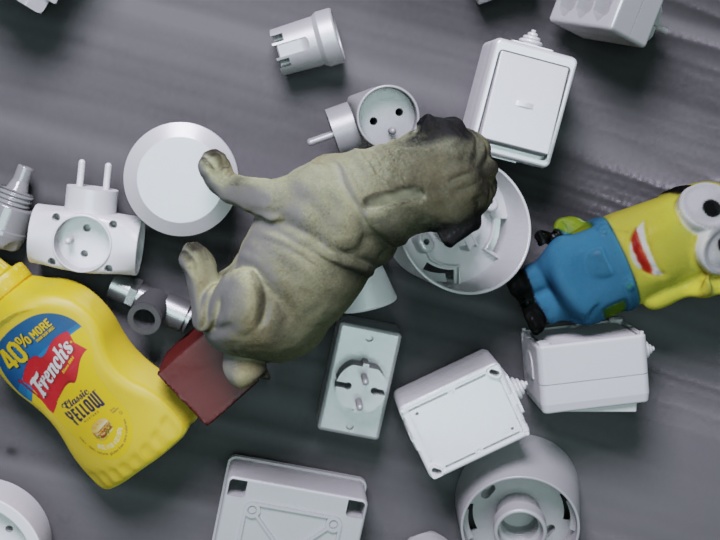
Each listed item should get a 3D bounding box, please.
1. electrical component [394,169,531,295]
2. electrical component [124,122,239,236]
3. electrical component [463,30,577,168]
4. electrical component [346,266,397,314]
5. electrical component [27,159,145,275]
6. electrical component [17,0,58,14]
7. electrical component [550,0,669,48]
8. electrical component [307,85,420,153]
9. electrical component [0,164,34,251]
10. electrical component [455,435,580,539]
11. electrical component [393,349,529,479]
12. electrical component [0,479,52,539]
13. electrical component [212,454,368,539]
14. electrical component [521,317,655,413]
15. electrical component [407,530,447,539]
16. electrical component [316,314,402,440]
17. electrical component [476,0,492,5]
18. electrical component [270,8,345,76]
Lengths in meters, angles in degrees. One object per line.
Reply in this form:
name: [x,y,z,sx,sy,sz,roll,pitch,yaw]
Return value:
electrical component: [0.068,-0.034,0.781,0.099,0.064,0.099,-2,95,-21]
electrical component: [-0.127,-0.066,0.776,0.080,0.051,0.080,-1,98,-4]
electrical component: [0.115,-0.127,0.778,0.062,0.061,0.096,14,97,-6]
electrical component: [0.000,0.000,0.797,0.045,0.045,0.055,-13,99,-2]
electrical component: [-0.196,-0.040,0.778,0.077,0.044,0.079,7,98,-5]
electrical component: [-0.213,-0.242,0.732,0.079,0.063,0.121,28,97,-48]
electrical component: [0.191,-0.186,0.776,0.077,0.066,0.047,16,98,-35]
electrical component: [0.000,-0.103,0.765,0.079,0.077,0.044,-19,99,-1]
electrical component: [-0.253,-0.046,0.779,0.035,0.035,0.061,22,94,-7]
electrical component: [0.124,0.185,0.835,0.099,0.064,0.099,2,109,4]
electrical component: [0.080,0.103,0.809,0.096,0.061,0.061,-25,99,0]
electrical component: [-0.283,0.207,0.801,0.108,0.060,0.108,-1,98,-4]
electrical component: [-0.057,0.206,0.818,0.109,0.056,0.108,11,98,-5]
electrical component: [0.175,0.074,0.811,0.096,0.061,0.061,-6,98,-3]
electrical component: [0.055,0.230,0.825,0.043,0.062,0.043,-1,98,-4]
electrical component: [0.000,0.083,0.793,0.047,0.075,0.083,12,97,-5]
electrical component: [0.102,-0.216,0.775,0.046,0.040,0.040,-21,99,5]
electrical component: [-0.038,-0.163,0.774,0.046,0.040,0.040,-15,99,5]
